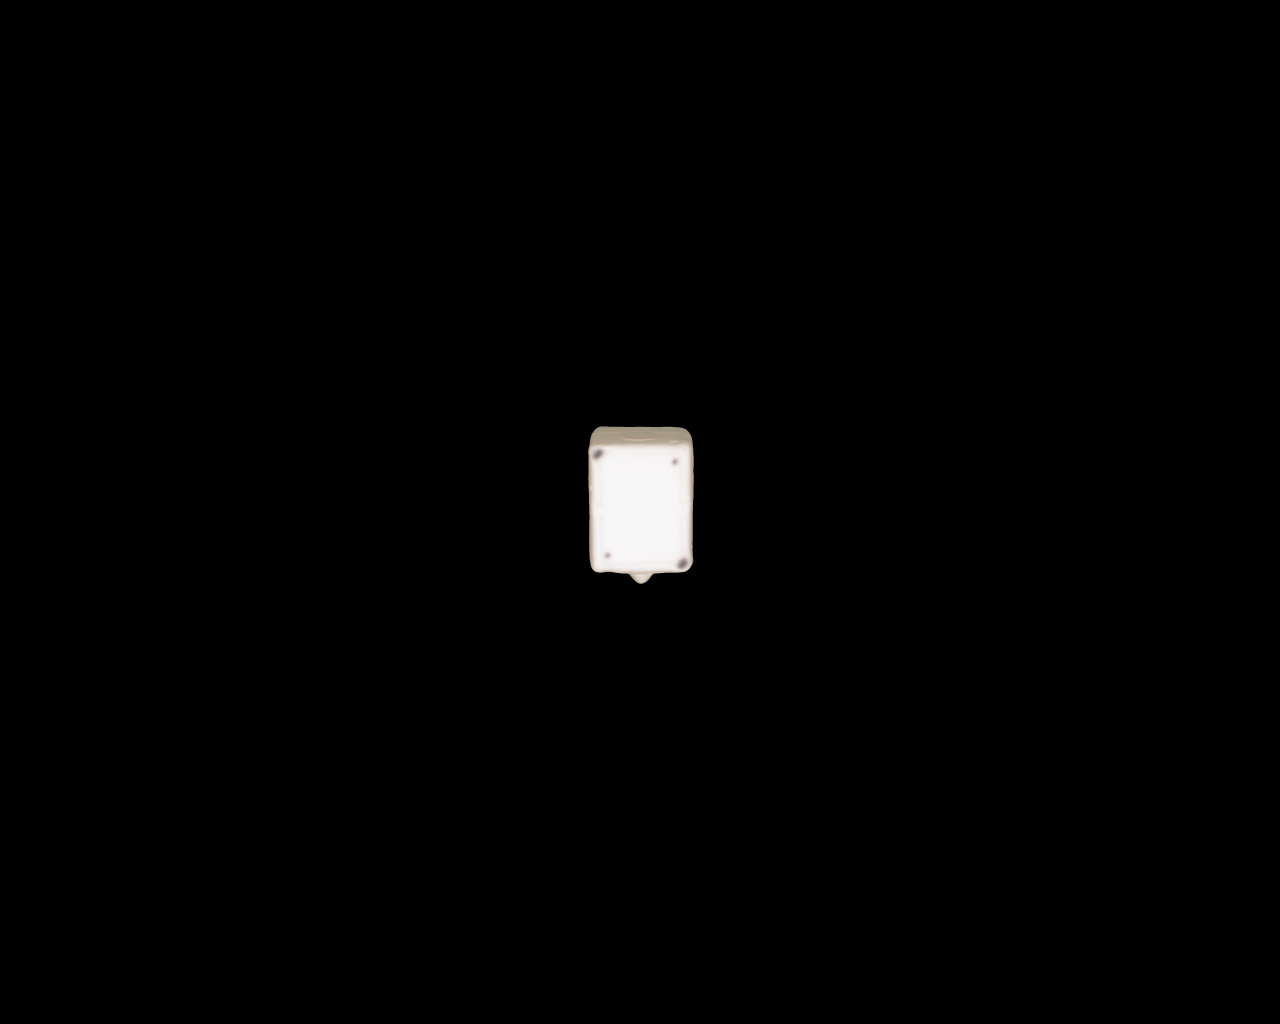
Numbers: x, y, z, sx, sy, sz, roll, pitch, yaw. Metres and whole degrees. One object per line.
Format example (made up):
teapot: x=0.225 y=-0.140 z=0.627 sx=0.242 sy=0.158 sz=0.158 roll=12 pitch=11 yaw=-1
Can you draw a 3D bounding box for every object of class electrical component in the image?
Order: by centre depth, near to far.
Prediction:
electrical component: x=0.001 y=-0.003 z=0.650 sx=0.062 sy=0.096 sz=0.061 roll=0 pitch=16 yaw=0
